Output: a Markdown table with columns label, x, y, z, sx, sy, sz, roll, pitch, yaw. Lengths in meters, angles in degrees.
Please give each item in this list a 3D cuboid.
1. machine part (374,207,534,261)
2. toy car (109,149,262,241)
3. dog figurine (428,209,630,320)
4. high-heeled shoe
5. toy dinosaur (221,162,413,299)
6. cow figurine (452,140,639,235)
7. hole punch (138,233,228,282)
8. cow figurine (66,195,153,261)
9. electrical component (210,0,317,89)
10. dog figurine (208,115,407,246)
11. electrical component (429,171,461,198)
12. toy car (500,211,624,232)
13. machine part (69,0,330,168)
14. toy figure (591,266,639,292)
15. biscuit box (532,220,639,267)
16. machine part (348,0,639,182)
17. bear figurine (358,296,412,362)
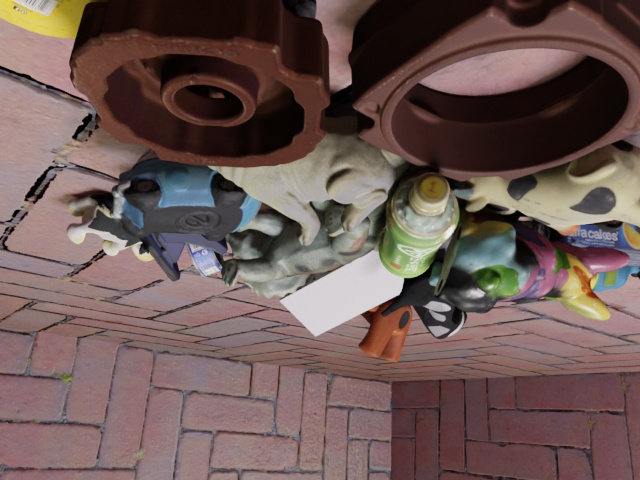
| label | x | y | z | sx | sy | sz | roll | pitch | yaw |
| --- | --- | --- | --- | --- | --- | --- | --- | --- | --- |
| machine part | 0.171 | -0.008 | 0.756 | 0.243 | 0.079 | 0.079 | -2 | 160 | 19 |
| toy car | -0.152 | -0.062 | 0.609 | 0.162 | 0.103 | 0.109 | 0 | 152 | -21 |
| dog figurine | 0.247 | 0.036 | 0.621 | 0.219 | 0.108 | 0.191 | 12 | -171 | 4 |
| high-heeled shoe | 0.197 | 0.081 | 0.817 | 0.248 | 0.086 | 0.145 | 8 | 139 | -46 |
| toy dinosaur | 0.002 | -0.009 | 0.738 | 0.405 | 0.131 | 0.192 | -16 | 165 | 34 |
| cow figurine | 0.222 | -0.056 | 0.537 | 0.127 | 0.085 | 0.195 | 22 | 171 | -22 |
| hole punch | -0.188 | -0.026 | 0.701 | 0.092 | 0.142 | 0.115 | -25 | 141 | 1 |
| cow figurine | -0.294 | -0.017 | 0.829 | 0.098 | 0.068 | 0.167 | -14 | 156 | 26 |
| electrical component | -0.069 | -0.157 | 0.404 | 0.115 | 0.058 | 0.134 | 12 | 158 | -29 |
| dog figurine | -0.034 | -0.095 | 0.510 | 0.172 | 0.121 | 0.190 | -33 | 131 | 31 |
| electrical component | 0.138 | -0.054 | 0.658 | 0.045 | 0.078 | 0.102 | 44 | 167 | 8 |
| toy car | 0.312 | -0.044 | 0.663 | 0.202 | 0.053 | 0.089 | 6 | 154 | -3 |
| machine part | -0.076 | -0.108 | 0.374 | 0.179 | 0.056 | 0.179 | 2 | 161 | 1 |
| toy figure | 0.413 | 0.039 | 0.846 | 0.180 | 0.089 | 0.082 | -7 | 161 | 5 |
| biscuit box | 0.407 | -0.003 | 0.754 | 0.203 | 0.059 | 0.062 | 5 | 161 | -6 |
| machine part | 0.140 | -0.125 | 0.416 | 0.201 | 0.087 | 0.201 | 16 | 159 | -32 |
| bear figurine | 0.071 | 0.132 | 1.024 | 0.196 | 0.132 | 0.120 | 20 | 174 | 33 |
